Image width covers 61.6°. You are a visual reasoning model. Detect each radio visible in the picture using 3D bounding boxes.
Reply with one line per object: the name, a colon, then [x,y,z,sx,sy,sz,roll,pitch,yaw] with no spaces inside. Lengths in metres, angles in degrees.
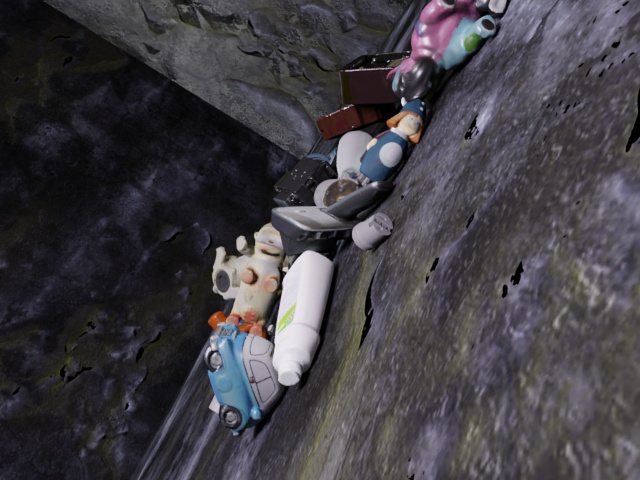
radio: [0.125,-0.341,1.121,0.229,0.131,0.073,-55,-37,-59]

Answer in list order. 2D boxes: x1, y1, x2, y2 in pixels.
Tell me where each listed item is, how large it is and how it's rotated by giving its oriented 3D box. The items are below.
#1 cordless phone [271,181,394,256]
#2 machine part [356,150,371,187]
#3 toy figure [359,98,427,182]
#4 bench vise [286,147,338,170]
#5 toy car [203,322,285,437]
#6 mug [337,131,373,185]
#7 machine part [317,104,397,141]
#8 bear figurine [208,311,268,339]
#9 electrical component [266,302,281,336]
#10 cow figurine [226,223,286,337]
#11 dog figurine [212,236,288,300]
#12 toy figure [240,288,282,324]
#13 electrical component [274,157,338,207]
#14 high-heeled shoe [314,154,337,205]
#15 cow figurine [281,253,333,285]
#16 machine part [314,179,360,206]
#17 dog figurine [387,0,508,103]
cordless phone: [0.023,-0.047,0.873,0.184,0.146,0.089,-32,69,46]
machine part: [0.100,-0.142,1.034,0.084,0.039,0.139,-61,9,22]
toy figure: [0.126,-0.161,0.871,0.154,0.064,0.058,-54,44,4]
bench vise: [-0.028,-0.159,1.476,0.224,0.128,0.240,-25,12,42]
toy car: [-0.102,0.196,0.790,0.103,0.161,0.109,-12,12,6]
mug: [0.067,-0.163,1.150,0.109,0.081,0.107,-44,24,40]
machine part: [0.083,-0.273,1.207,0.179,0.056,0.179,-19,7,2]
bear figurine: [-0.188,0.219,1.174,0.120,0.132,0.196,-25,-7,-32]
electrical component: [-0.057,0.135,0.955,0.102,0.045,0.078,-65,9,-29]
cow figurine: [-0.098,0.061,0.958,0.127,0.085,0.194,-70,-2,-71]
dog figurine: [-0.123,0.062,1.172,0.172,0.121,0.190,-24,-13,37]
toy figure: [-0.158,0.154,1.353,0.180,0.082,0.089,-62,10,1]
electrical component: [-0.041,-0.123,1.215,0.134,0.058,0.115,-49,29,-13]
high-heeled shoe: [0.029,-0.116,1.248,0.145,0.086,0.249,-39,23,34]
cow figurine: [-0.034,0.059,1.027,0.167,0.068,0.098,-53,17,41]
machine part: [0.034,-0.084,1.073,0.079,0.079,0.243,-59,9,3]
dog figurine: [0.197,-0.326,0.889,0.191,0.108,0.219,-65,8,-28]
